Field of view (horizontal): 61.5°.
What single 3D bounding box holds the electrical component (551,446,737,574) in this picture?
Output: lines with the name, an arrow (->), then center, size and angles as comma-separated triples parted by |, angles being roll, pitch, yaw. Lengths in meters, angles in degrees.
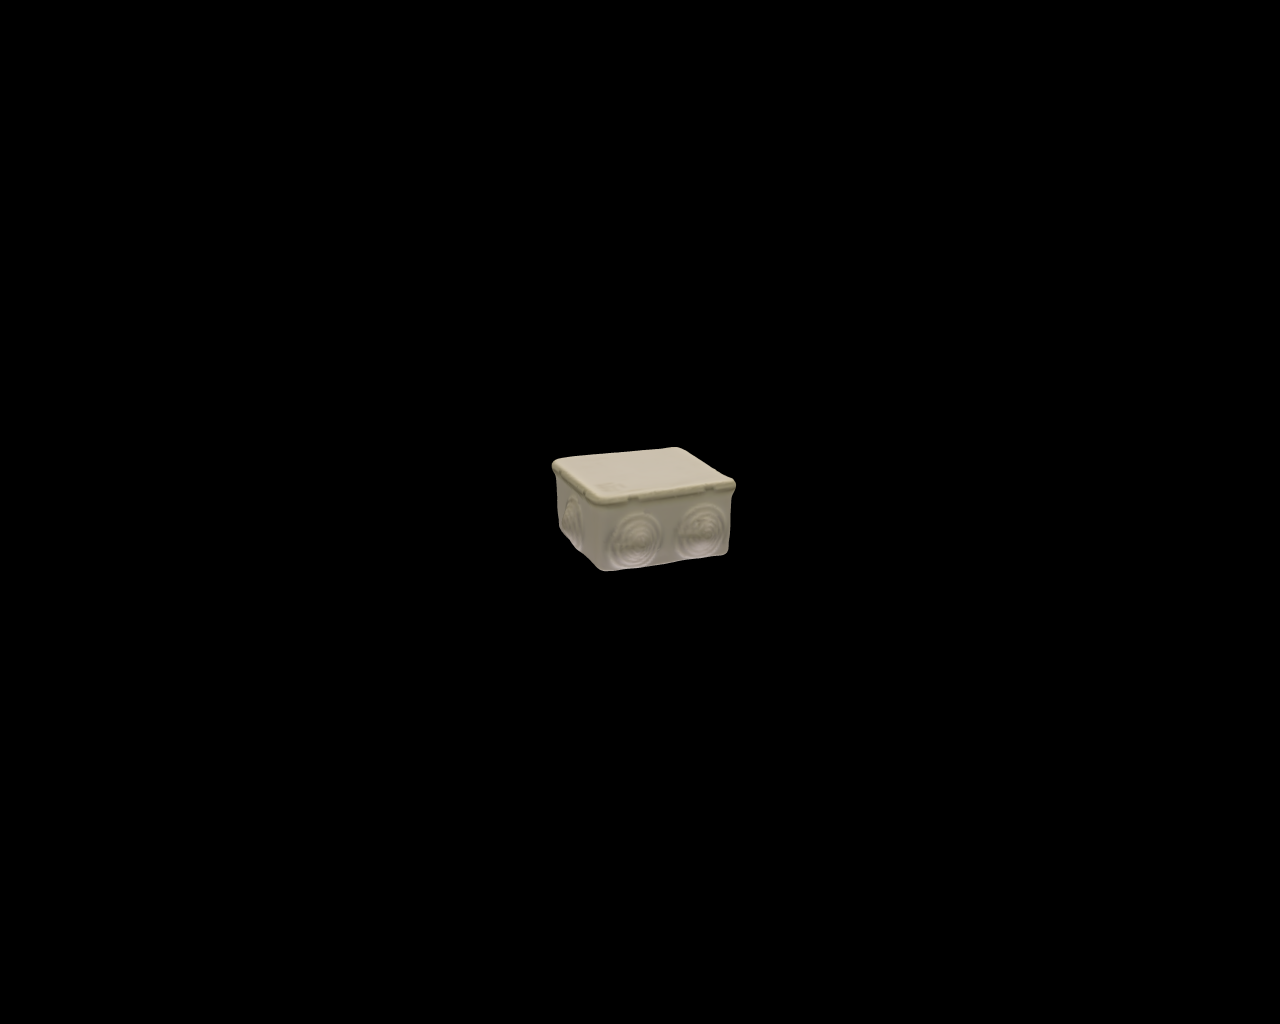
electrical component -> 0.001, -0.003, 0.650 | 0.100, 0.048, 0.100 | -7, 20, -20
